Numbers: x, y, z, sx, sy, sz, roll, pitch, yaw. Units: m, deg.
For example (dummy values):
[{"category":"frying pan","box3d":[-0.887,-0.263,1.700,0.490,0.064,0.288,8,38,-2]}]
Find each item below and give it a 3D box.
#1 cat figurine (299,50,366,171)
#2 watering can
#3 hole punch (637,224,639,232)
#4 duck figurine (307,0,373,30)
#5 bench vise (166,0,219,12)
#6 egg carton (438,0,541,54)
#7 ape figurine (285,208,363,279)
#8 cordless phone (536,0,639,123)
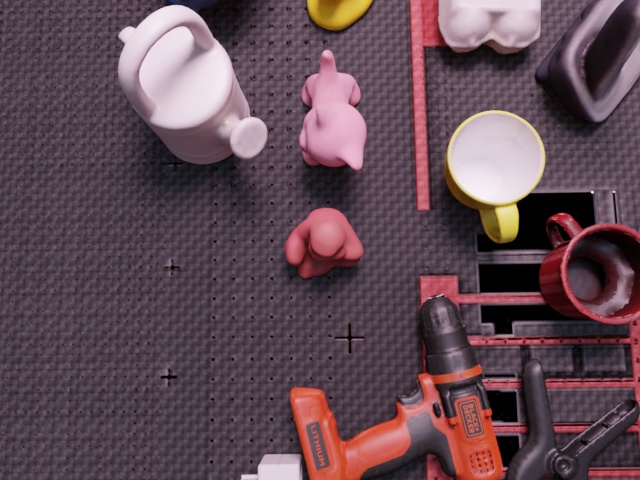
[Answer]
[{"category":"cat figurine","box3d":[0.012,-0.123,0.567,0.067,0.118,0.128,-3,81,1]},{"category":"watering can","box3d":[-0.121,-0.142,0.534,0.172,0.194,0.101,19,82,4]},{"category":"hole punch","box3d":[0.370,0.002,0.556,0.101,0.091,0.109,24,83,5]},{"category":"duck figurine","box3d":[0.024,-0.289,0.608,0.077,0.086,0.105,24,83,5]},{"category":"bench vise","box3d":[-0.084,-0.332,0.549,0.121,0.220,0.207,43,85,7]},{"category":"egg carton","box3d":[0.180,-0.273,0.611,0.107,0.069,0.150,2,82,1]},{"category":"ape figurine","box3d":[0.005,0.002,0.562,0.077,0.092,0.076,18,82,4]},{"category":"cordless phone","box3d":[0.296,-0.207,0.541,0.094,0.185,0.148,34,84,6]}]
